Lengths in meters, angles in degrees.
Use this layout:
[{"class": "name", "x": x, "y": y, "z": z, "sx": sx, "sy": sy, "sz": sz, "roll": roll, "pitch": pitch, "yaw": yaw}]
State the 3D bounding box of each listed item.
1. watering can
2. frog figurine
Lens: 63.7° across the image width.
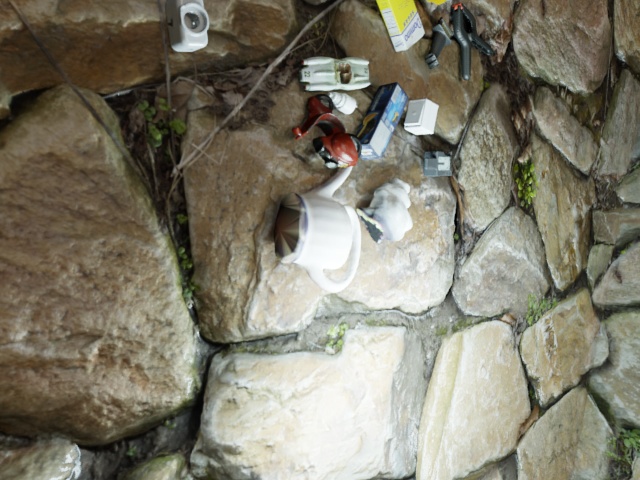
[{"class": "watering can", "x": 0.004, "y": -0.059, "z": 1.165, "sx": 0.223, "sy": 0.103, "sz": 0.352, "roll": 11, "pitch": 73, "yaw": -38}, {"class": "frog figurine", "x": 0.187, "y": -0.079, "z": 1.302, "sx": 0.161, "sy": 0.122, "sz": 0.136, "roll": -43, "pitch": 101, "yaw": -15}]
